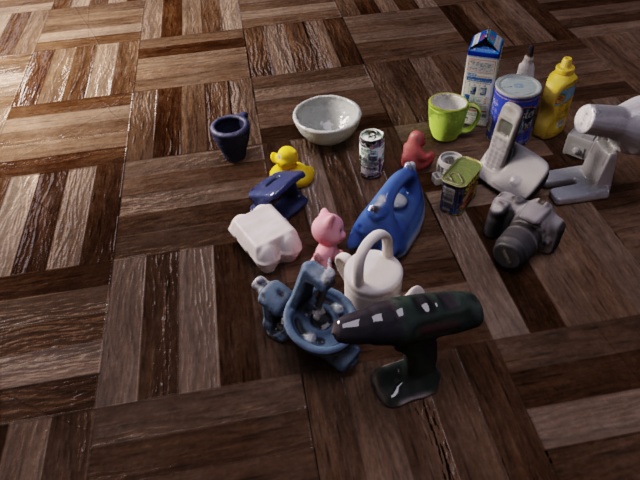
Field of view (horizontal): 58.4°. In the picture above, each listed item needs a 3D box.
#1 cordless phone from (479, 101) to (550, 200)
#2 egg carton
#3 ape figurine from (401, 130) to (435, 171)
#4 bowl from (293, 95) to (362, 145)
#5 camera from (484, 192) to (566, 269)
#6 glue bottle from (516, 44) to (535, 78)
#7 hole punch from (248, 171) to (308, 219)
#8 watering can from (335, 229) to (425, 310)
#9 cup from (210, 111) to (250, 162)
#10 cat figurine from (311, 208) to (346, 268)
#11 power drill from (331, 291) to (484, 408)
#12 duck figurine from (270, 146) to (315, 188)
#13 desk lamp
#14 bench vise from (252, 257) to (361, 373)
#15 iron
[{"bbox_3d":[0.414,-0.186,1.201,0.094,0.185,0.147,-31,51,-25],"label":"cordless phone"},{"bbox_3d":[-0.107,-0.006,1.131,0.107,0.069,0.150,-28,50,-23],"label":"egg carton"},{"bbox_3d":[0.219,-0.207,1.299,0.076,0.092,0.077,-25,49,-20],"label":"ape figurine"},{"bbox_3d":[0.018,-0.280,1.397,0.167,0.075,0.167,-1,45,2],"label":"bowl"},{"bbox_3d":[0.377,-0.020,1.096,0.142,0.101,0.137,30,54,29],"label":"camera"},{"bbox_3d":[0.509,-0.406,1.427,0.037,0.173,0.078,-1,45,3],"label":"glue bottle"},{"bbox_3d":[-0.092,-0.105,1.214,0.100,0.091,0.109,28,53,28],"label":"hole punch"},{"bbox_3d":[0.097,0.065,0.960,0.172,0.194,0.101,14,47,16],"label":"watering can"},{"bbox_3d":[-0.200,-0.242,1.356,0.091,0.095,0.118,16,48,19],"label":"cup"},{"bbox_3d":[0.010,0.004,1.080,0.067,0.118,0.128,11,46,14],"label":"cat figurine"},{"bbox_3d":[0.128,0.159,0.853,0.230,0.209,0.075,-16,46,-13],"label":"power drill"},{"bbox_3d":[-0.065,-0.169,1.281,0.104,0.086,0.077,10,46,13],"label":"duck figurine"},{"bbox_3d":[0.584,-0.190,1.176,0.203,0.214,0.117,-10,45,-6],"label":"desk lamp"},{"bbox_3d":[-0.033,0.105,0.908,0.207,0.220,0.121,13,47,16],"label":"bench vise"},{"bbox_3d":[0.150,-0.080,1.140,0.118,0.141,0.259,19,49,21],"label":"iron"}]
